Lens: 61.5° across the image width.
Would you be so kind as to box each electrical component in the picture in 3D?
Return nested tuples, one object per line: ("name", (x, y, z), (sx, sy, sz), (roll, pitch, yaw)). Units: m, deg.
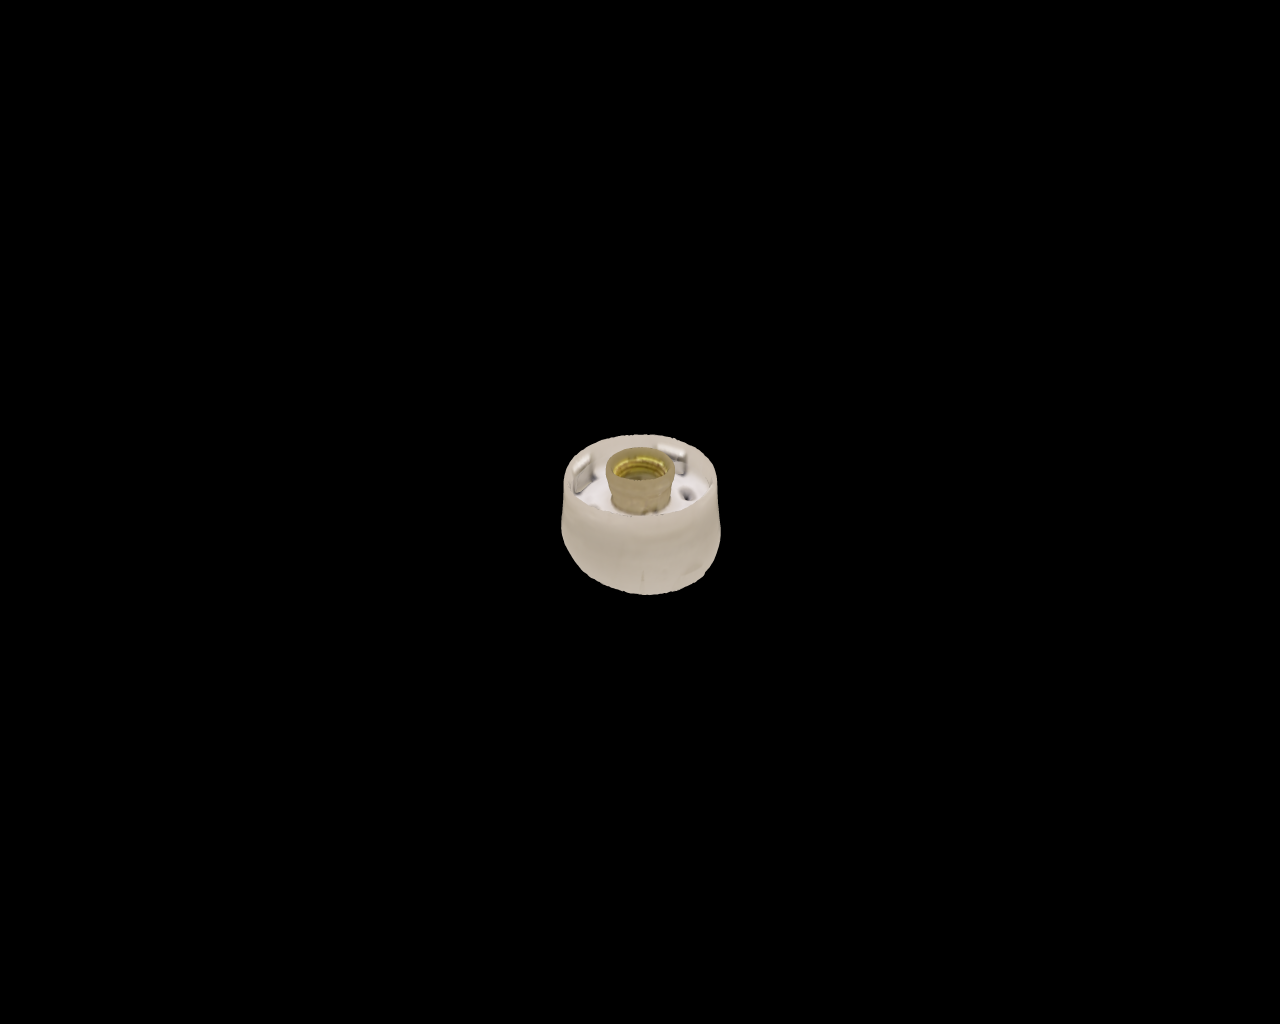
("electrical component", (0.001, -0.003, 0.650), (0.099, 0.064, 0.099), (0, 36, 0))
